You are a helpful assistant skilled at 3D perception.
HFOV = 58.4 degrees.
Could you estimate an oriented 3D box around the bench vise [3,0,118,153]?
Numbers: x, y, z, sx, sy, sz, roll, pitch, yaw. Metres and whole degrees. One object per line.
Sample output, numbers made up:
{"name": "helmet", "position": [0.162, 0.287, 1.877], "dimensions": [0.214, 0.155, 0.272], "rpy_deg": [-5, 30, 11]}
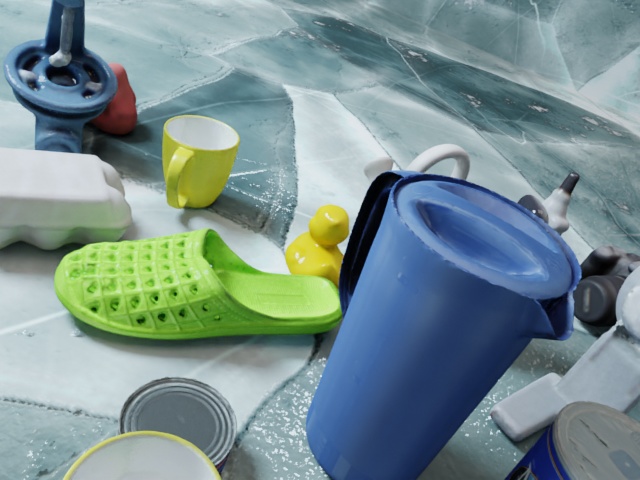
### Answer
{"name": "bench vise", "position": [-0.316, -0.229, 0.680], "dimensions": [0.122, 0.220, 0.206], "rpy_deg": [-10, 44, -41]}

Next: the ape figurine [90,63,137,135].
{"name": "ape figurine", "position": [-0.280, -0.196, 0.775], "dimensions": [0.078, 0.092, 0.076], "rpy_deg": [-16, 48, -44]}

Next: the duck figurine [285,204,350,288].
{"name": "duck figurine", "position": [0.006, 0.002, 0.659], "dimensions": [0.078, 0.086, 0.104], "rpy_deg": [13, 33, -13]}

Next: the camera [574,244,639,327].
{"name": "camera", "position": [0.409, 0.066, 0.795], "dimensions": [0.137, 0.101, 0.143], "rpy_deg": [3, 37, -28]}

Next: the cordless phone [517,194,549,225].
{"name": "cordless phone", "position": [0.200, 0.013, 0.666], "dimensions": [0.094, 0.185, 0.147], "rpy_deg": [10, 34, -18]}

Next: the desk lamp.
{"name": "desk lamp", "position": [0.302, 0.113, 0.553], "dimensions": [0.204, 0.213, 0.117], "rpy_deg": [-10, 44, -41]}

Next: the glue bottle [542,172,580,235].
{"name": "glue bottle", "position": [0.305, -0.017, 0.787], "dimensions": [0.037, 0.173, 0.078], "rpy_deg": [2, 37, -29]}

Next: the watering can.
{"name": "watering can", "position": [0.102, -0.030, 0.663], "dimensions": [0.172, 0.194, 0.101], "rpy_deg": [37, 35, 23]}

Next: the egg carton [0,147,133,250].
{"name": "egg carton", "position": [-0.269, -0.039, 0.570], "dimensions": [0.151, 0.069, 0.107], "rpy_deg": [0, 38, -31]}
